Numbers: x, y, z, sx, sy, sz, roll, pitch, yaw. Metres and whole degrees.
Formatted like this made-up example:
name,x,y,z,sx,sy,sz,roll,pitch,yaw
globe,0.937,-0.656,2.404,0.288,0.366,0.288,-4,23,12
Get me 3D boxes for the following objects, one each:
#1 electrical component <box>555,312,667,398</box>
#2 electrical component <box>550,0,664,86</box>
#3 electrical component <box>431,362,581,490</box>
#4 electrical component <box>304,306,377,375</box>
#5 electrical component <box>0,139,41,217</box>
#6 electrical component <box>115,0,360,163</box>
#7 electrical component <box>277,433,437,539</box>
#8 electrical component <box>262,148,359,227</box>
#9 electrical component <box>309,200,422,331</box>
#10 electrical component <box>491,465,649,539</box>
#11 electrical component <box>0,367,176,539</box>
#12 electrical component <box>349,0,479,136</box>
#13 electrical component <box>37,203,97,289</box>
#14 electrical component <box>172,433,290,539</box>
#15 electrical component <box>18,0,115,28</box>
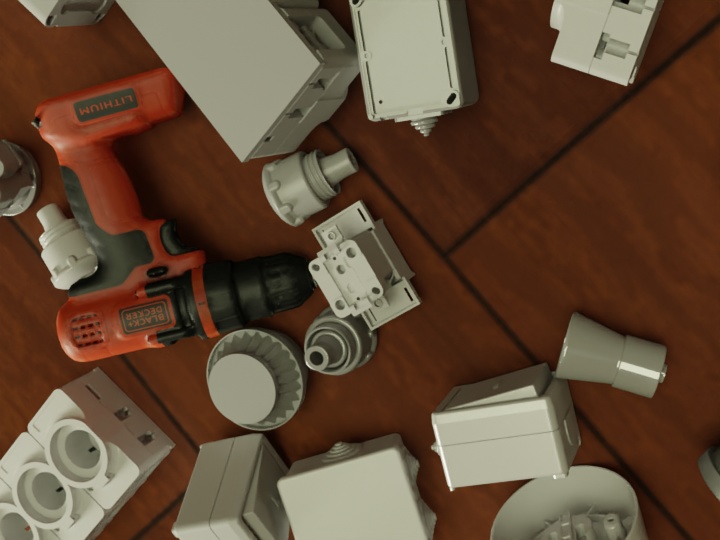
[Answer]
name,x,y,z,sx,sy,sz,roll,pitch,yaw
electrical component,0.162,0.057,0.686,0.065,0.044,0.044,16,107,11
electrical component,0.149,-0.161,0.635,0.056,0.050,0.089,22,108,14
electrical component,0.090,0.102,0.710,0.096,0.062,0.061,-12,98,22
electrical component,-0.018,0.052,0.738,0.048,0.062,0.048,4,103,19
electrical component,-0.278,-0.066,0.808,0.078,0.057,0.058,-38,88,23
electrical component,-0.077,-0.157,0.697,0.150,0.062,0.089,52,123,13
electrical component,-0.001,0.169,0.756,0.100,0.048,0.099,-17,96,8
electrical component,-0.032,-0.061,0.728,0.062,0.048,0.048,-25,93,16
electrical component,0.000,0.000,0.719,0.042,0.064,0.081,-31,91,24
electrical component,0.138,0.178,0.693,0.099,0.099,0.064,-20,101,23
electrical component,-0.230,0.164,0.840,0.089,0.062,0.150,44,112,6
electrical component,0.037,-0.133,0.676,0.062,0.061,0.096,-6,100,20
electrical component,-0.219,-0.020,0.805,0.048,0.048,0.062,-36,82,23
electrical component,-0.083,0.163,0.774,0.061,0.096,0.061,-14,126,22
electrical component,-0.188,-0.226,0.728,0.057,0.078,0.113,43,112,3
